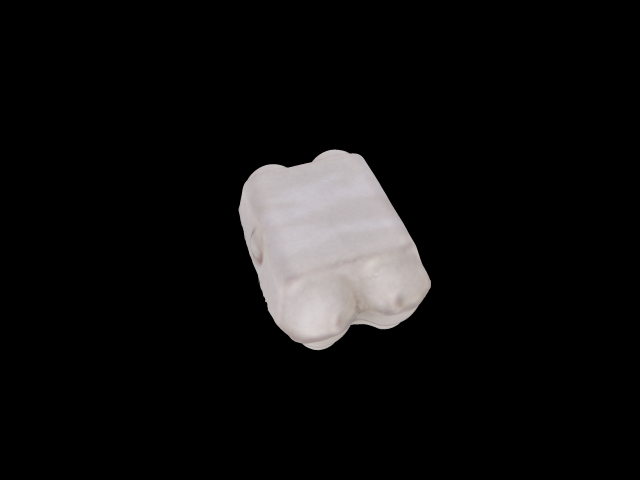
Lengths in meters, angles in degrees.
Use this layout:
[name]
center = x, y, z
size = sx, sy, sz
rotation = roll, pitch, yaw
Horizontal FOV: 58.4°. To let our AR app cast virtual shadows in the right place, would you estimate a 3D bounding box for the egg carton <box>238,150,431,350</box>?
[egg carton]
center = 0.004, 0.001, 0.400
size = 0.107, 0.069, 0.150
rotation = -15, 50, -13
